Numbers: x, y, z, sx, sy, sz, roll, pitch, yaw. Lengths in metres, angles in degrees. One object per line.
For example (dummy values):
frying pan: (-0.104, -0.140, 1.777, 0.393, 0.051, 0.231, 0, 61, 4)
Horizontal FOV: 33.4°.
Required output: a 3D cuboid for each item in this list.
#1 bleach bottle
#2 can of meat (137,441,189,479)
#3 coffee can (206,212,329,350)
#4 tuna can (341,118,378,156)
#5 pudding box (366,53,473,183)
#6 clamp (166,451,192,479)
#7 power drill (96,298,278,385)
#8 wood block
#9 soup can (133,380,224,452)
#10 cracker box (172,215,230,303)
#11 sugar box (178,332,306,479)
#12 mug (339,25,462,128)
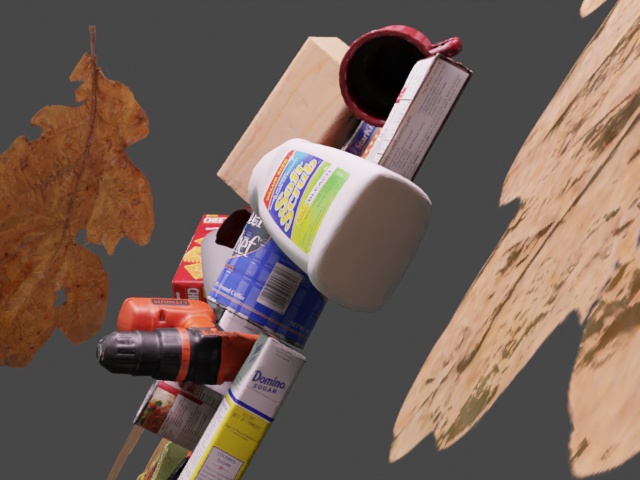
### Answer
bleach bottle: (-0.007, -0.024, 0.843, 0.102, 0.068, 0.251, -61, 25, 0)
can of meat: (-0.180, 0.292, 1.225, 0.084, 0.057, 0.102, -53, 11, 36)
coffee can: (-0.028, 0.017, 0.994, 0.140, 0.102, 0.103, -62, 7, -4)
tuna can: (0.058, -0.128, 1.217, 0.086, 0.033, 0.086, -60, 7, 11)
pudding box: (0.082, -0.102, 0.919, 0.113, 0.039, 0.090, -63, 7, 4)
clamp: (-0.156, 0.272, 1.107, 0.120, 0.039, 0.171, -37, 3, 12)
power drill: (-0.150, 0.103, 1.088, 0.188, 0.184, 0.057, -158, 76, -65)
wood block: (-0.021, -0.135, 1.289, 0.206, 0.090, 0.090, -53, -13, 22)
soup can: (-0.133, 0.182, 1.106, 0.068, 0.102, 0.068, -61, 7, 12)
cracker box: (-0.149, 0.080, 1.526, 0.213, 0.072, 0.164, -74, -16, -63)
sugar box: (-0.075, 0.172, 0.970, 0.176, 0.048, 0.093, -58, 7, -5)
mug: (0.081, -0.165, 1.020, 0.117, 0.093, 0.081, -24, 12, 18)
